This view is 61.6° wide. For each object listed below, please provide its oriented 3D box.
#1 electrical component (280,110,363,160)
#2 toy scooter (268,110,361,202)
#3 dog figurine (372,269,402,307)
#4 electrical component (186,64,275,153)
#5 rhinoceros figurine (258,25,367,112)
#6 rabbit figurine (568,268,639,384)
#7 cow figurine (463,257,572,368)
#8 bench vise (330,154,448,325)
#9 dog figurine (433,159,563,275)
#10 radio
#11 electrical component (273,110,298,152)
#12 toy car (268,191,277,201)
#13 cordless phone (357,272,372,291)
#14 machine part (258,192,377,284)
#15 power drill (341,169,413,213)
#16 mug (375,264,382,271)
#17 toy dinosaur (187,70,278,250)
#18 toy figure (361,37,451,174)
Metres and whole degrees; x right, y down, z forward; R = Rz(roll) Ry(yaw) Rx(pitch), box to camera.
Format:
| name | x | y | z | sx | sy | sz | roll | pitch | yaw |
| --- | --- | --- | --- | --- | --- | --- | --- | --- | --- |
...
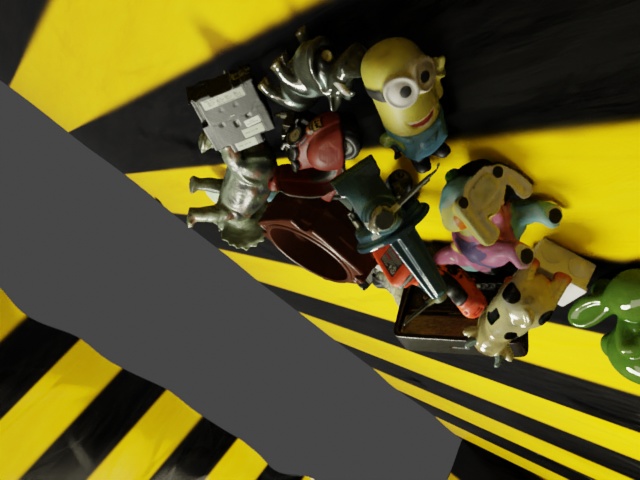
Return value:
| name | x | y | z | sx | sy | sz | roll | pitch | yaw |
| --- | --- | --- | --- | --- | --- | --- | --- | --- | --- |
| electrical component | 0.005 | -0.154 | 0.851 | 0.119 | 0.048 | 0.075 | 29 | 137 | -12 |
| toy scooter | -0.012 | -0.114 | 0.793 | 0.135 | 0.075 | 0.183 | -6 | 148 | -5 |
| dog figurine | 0.214 | 0.113 | 1.222 | 0.191 | 0.121 | 0.172 | 58 | -161 | 24 |
| electrical component | -0.142 | -0.209 | 0.889 | 0.134 | 0.115 | 0.058 | 66 | -172 | -49 |
| rhinoceros figurine | -0.007 | -0.215 | 0.711 | 0.112 | 0.073 | 0.190 | 42 | 162 | -20 |
| rabbit figurine | 0.442 | 0.102 | 0.745 | 0.159 | 0.121 | 0.170 | 20 | 141 | 56 |
| cow figurine | 0.288 | 0.116 | 0.810 | 0.085 | 0.127 | 0.194 | 34 | 161 | 11 |
| bench vise | 0.111 | -0.006 | 0.737 | 0.240 | 0.129 | 0.224 | 55 | 177 | -10 |
| dog figurine | 0.219 | -0.020 | 0.781 | 0.191 | 0.108 | 0.219 | 36 | 166 | -10 |
| radio | 0.262 | 0.139 | 0.992 | 0.230 | 0.131 | 0.073 | -2 | 146 | 28 |
| electrical component | -0.037 | -0.183 | 0.914 | 0.078 | 0.045 | 0.102 | -2 | 155 | 14 |
| toy car | -0.149 | -0.099 | 1.250 | 0.161 | 0.103 | 0.109 | 39 | 163 | -11 |
| cordless phone | 0.058 | 0.029 | 1.294 | 0.184 | 0.089 | 0.146 | 31 | 167 | 50 |
| machine part | -0.002 | -0.003 | 1.007 | 0.201 | 0.087 | 0.202 | 41 | 161 | -26 |
| power drill | 0.072 | -0.083 | 0.943 | 0.208 | 0.086 | 0.231 | 20 | 159 | 21 |
| mug | 0.164 | 0.038 | 1.101 | 0.110 | 0.081 | 0.107 | 9 | 162 | 45 |
| toy dinosaur | -0.152 | -0.125 | 1.062 | 0.192 | 0.131 | 0.404 | 7 | 136 | -23 |
| toy figure | 0.105 | -0.158 | 0.650 | 0.089 | 0.082 | 0.180 | 23 | 163 | 33 |
